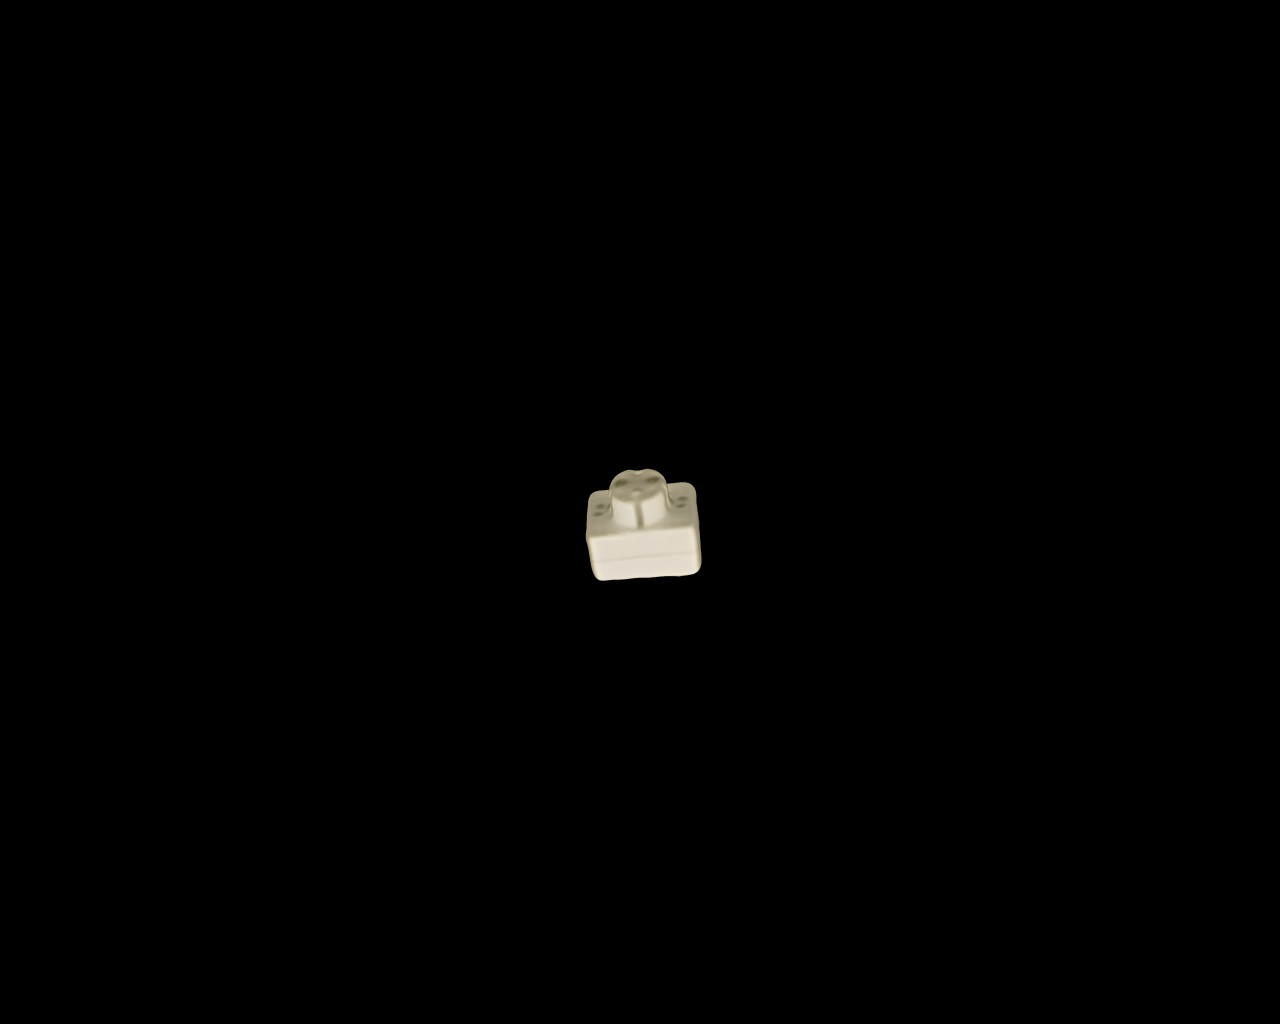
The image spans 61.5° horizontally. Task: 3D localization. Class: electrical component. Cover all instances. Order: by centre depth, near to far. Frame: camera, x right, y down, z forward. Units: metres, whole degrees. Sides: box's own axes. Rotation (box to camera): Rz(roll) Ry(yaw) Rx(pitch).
[{"bbox_3d":[0.001,-0.003,0.650,0.066,0.076,0.047,-5,37,4],"label":"electrical component"}]
